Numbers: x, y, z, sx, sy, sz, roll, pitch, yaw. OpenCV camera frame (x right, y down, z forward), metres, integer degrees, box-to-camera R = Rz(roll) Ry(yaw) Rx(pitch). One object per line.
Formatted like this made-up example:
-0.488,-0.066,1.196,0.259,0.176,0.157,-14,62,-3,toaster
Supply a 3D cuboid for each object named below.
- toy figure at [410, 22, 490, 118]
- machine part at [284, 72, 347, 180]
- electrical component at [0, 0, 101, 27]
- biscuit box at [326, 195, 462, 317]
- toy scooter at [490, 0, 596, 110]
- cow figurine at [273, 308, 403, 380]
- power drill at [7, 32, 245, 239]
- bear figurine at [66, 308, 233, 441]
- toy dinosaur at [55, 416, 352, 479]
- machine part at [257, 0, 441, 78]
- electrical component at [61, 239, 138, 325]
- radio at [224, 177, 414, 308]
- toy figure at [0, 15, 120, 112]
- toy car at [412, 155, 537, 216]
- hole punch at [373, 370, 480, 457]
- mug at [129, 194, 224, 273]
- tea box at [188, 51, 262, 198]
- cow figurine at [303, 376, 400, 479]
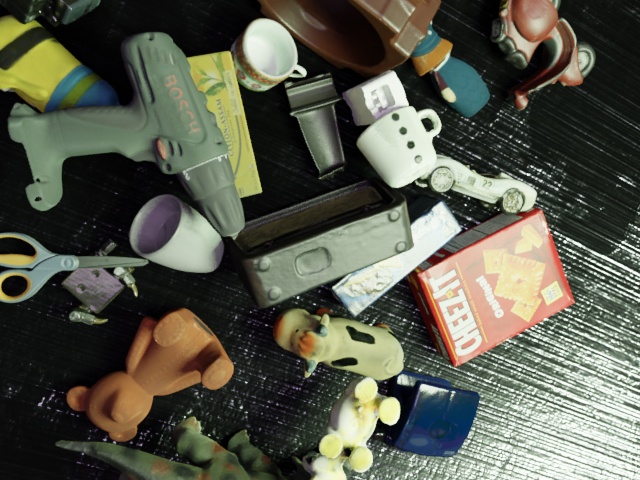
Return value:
0.169,-0.237,0.741,0.154,0.064,0.058,43,124,-12,toy figure
0.002,-0.151,0.726,0.084,0.039,0.138,-17,102,-16,machine part
-0.309,-0.302,0.585,0.134,0.058,0.115,43,52,-17,electrical component
0.102,0.019,0.767,0.203,0.063,0.059,-39,108,-4,biscuit box
0.301,-0.267,0.761,0.183,0.075,0.135,42,90,-21,toy scooter
0.026,0.144,0.737,0.195,0.127,0.085,19,92,-19,cow figurine
-0.205,-0.090,0.574,0.207,0.086,0.231,-13,101,1,power drill
-0.222,0.178,0.684,0.196,0.132,0.120,-42,105,-10,bear figurine
-0.109,0.318,0.672,0.404,0.192,0.131,22,82,-45,toy dinosaur
0.021,-0.285,0.620,0.201,0.201,0.087,31,89,-17,machine part
-0.283,0.059,0.688,0.102,0.045,0.078,-39,108,-4,electrical component
-0.001,-0.002,0.698,0.230,0.131,0.073,-22,114,-9,radio
-0.301,-0.180,0.625,0.180,0.082,0.089,33,79,-12,toy figure
0.212,-0.082,0.770,0.202,0.074,0.056,15,99,-16,toy car
0.164,0.260,0.794,0.142,0.092,0.115,15,77,-19,hole punch
-0.181,0.004,0.681,0.107,0.110,0.081,40,48,-50,mug
-0.127,-0.136,0.665,0.068,0.098,0.169,-15,102,-12,tea box
0.027,0.255,0.684,0.068,0.098,0.167,36,77,-4,cow figurine
